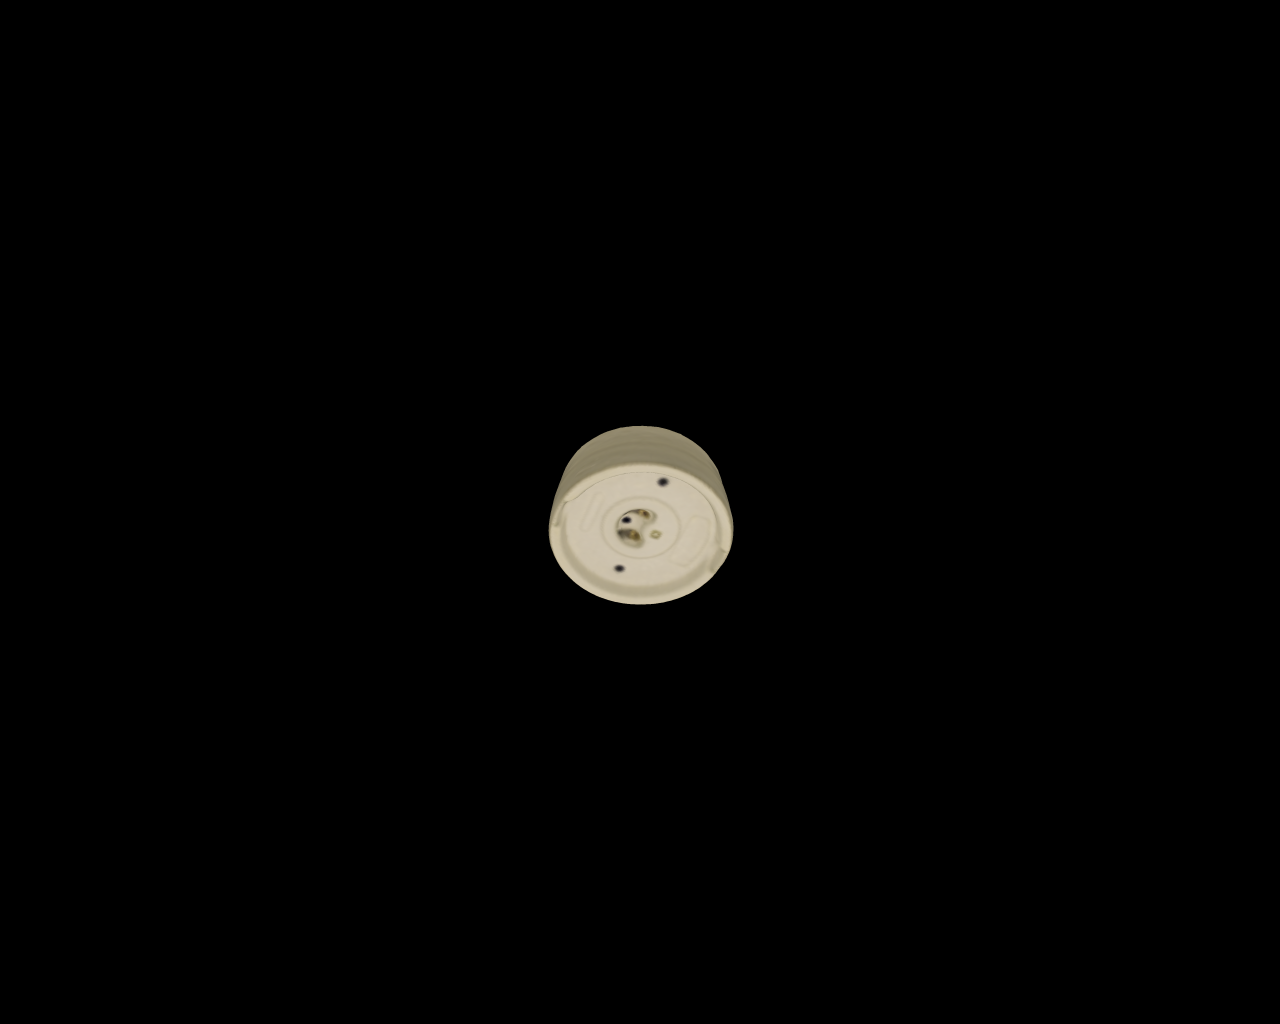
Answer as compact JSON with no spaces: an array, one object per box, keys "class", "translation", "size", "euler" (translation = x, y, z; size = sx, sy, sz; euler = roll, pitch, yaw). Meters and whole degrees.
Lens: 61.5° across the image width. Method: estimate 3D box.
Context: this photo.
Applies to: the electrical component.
[{"class":"electrical component","translation":[0.001,-0.003,0.650],"size":[0.108,0.108,0.060],"euler":[0,38,0]}]
